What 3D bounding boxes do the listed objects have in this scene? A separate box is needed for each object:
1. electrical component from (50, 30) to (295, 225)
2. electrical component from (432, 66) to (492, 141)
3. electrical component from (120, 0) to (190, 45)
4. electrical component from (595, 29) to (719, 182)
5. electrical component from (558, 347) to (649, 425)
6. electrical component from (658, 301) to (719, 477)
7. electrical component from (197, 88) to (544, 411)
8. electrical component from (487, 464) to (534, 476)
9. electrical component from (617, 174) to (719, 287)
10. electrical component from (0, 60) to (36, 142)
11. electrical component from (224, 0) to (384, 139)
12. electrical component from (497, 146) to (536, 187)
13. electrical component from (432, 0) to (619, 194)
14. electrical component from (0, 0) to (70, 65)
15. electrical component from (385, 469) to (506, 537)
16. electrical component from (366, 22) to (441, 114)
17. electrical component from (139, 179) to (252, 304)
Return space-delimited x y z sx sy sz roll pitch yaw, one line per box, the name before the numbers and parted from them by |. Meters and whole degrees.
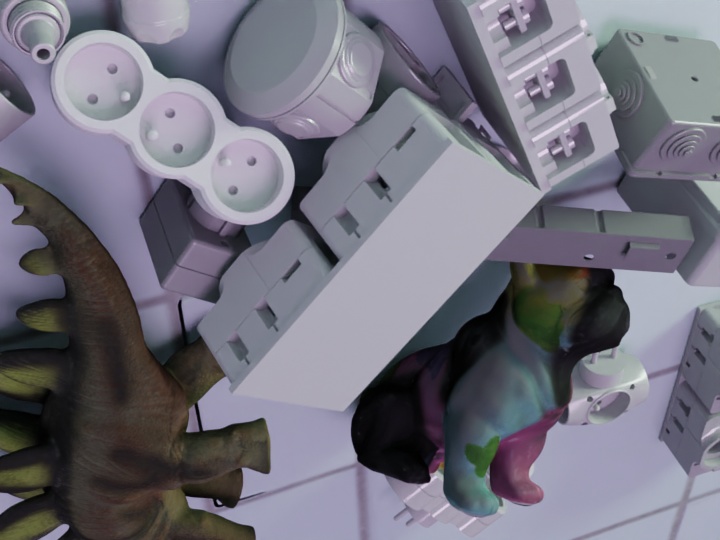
electrical component | -0.104 -0.076 0.588 0.138 0.074 0.052 33 85 -17
electrical component | 0.045 -0.081 0.677 0.064 0.042 0.081 21 120 -42
electrical component | -0.106 -0.148 0.544 0.035 0.035 0.061 -14 133 -14
electrical component | 0.201 -0.106 0.689 0.100 0.099 0.048 0 143 -26
electrical component | 0.204 0.089 0.912 0.077 0.044 0.079 -13 134 -14
electrical component | 0.354 0.106 0.990 0.105 0.060 0.186 -14 135 -14
electrical component | 0.003 -0.008 0.628 0.186 0.060 0.105 -48 146 16
electrical component | 0.131 0.150 0.937 0.044 0.044 0.065 -15 131 -13
electrical component | 0.260 -0.042 0.770 0.109 0.108 0.056 2 132 -28
electrical component | -0.220 -0.083 0.542 0.077 0.043 0.079 -36 136 8
electrical component | -0.031 -0.112 0.582 0.080 0.080 0.051 -44 140 17
electrical component | 0.085 -0.047 0.729 0.044 0.044 0.065 20 124 -38
electrical component | 0.093 -0.131 0.617 0.062 0.089 0.150 -30 137 3
electrical component | -0.158 -0.120 0.524 0.035 0.061 0.035 -14 135 -14
electrical component | 0.063 0.200 0.941 0.074 0.052 0.138 -41 134 14
electrical component | 0.011 -0.107 0.626 0.047 0.055 0.055 -38 136 17
electrical component | -0.087 -0.031 0.641 0.047 0.065 0.076 19 119 -37
